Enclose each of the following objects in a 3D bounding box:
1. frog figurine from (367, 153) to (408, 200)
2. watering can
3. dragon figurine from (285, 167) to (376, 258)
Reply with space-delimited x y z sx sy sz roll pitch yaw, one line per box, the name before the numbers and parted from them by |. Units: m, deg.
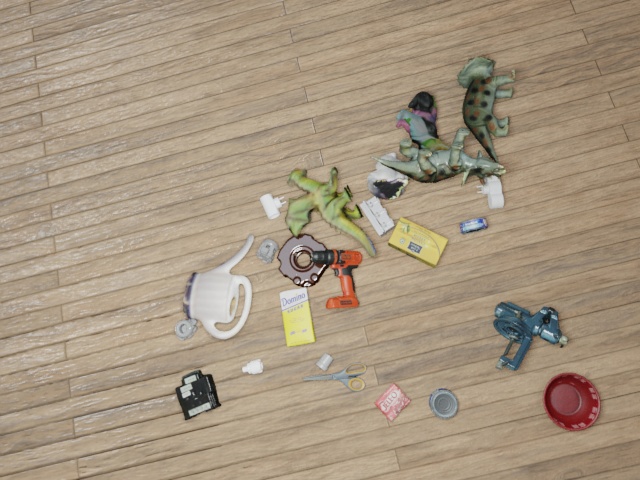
frog figurine | 0.224 -0.215 1.730 0.137 0.120 0.163 -15 41 9
watering can | -0.328 0.146 1.689 0.224 0.352 0.102 4 -17 8
dragon figurine | 0.005 -0.086 1.703 0.242 0.417 0.120 -24 -24 7
